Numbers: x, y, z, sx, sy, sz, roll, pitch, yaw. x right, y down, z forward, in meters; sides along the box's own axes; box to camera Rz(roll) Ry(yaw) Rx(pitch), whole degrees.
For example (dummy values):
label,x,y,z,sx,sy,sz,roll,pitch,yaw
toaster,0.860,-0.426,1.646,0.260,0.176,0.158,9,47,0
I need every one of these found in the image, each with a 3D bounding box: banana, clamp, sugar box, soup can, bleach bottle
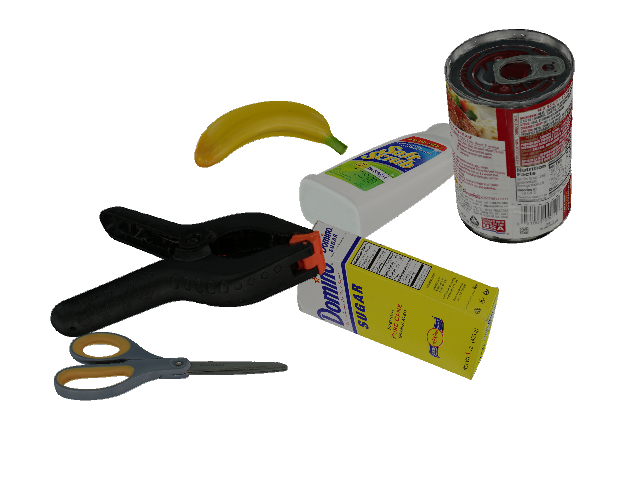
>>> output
label,x,y,z,sx,sy,sz,roll,pitch,yaw
banana,-0.058,-0.114,1.108,0.197,0.037,0.070,-11,51,-39
clamp,-0.086,0.019,0.677,0.172,0.039,0.120,-1,43,21
sugar box,0.066,0.054,0.956,0.176,0.093,0.048,19,49,13
soup can,0.107,-0.056,0.596,0.068,0.102,0.068,-6,43,6
bleach bottle,0.096,-0.087,1.306,0.103,0.068,0.250,28,46,35

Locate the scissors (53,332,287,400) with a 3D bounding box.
label,x,y,z,sx,sy,sz,roll,pitch,yaw
scissors,-0.139,0.105,0.961,0.201,0.016,0.096,-8,32,-18
